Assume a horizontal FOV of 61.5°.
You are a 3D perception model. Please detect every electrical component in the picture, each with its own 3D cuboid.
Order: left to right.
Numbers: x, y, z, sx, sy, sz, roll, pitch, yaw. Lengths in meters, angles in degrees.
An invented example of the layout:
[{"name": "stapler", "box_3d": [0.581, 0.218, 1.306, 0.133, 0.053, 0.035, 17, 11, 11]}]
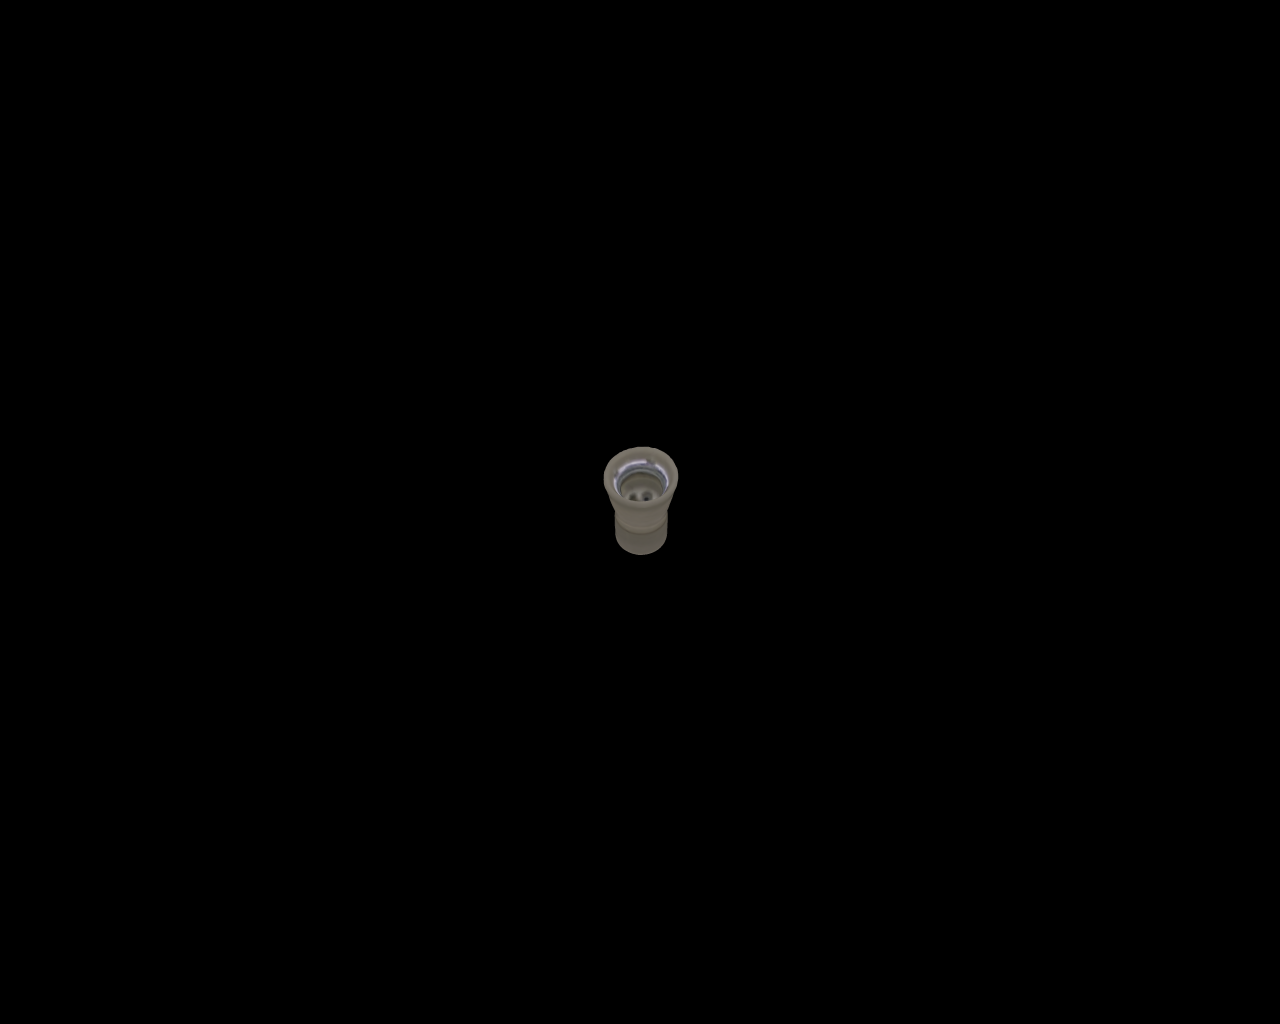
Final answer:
[{"name": "electrical component", "box_3d": [0.001, -0.003, 0.650, 0.044, 0.044, 0.065, 0, -37, 0]}]
